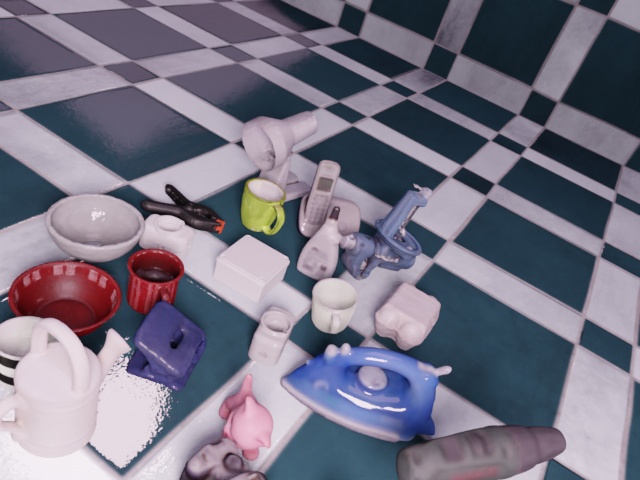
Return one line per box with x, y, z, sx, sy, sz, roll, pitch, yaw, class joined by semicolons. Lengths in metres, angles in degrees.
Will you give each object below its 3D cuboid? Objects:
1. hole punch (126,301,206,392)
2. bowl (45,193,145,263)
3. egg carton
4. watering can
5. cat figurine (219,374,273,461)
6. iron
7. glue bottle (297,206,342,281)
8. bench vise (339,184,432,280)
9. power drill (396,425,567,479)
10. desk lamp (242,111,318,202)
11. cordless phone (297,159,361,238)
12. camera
-0.230;0.160;0.885;0.101;0.091;0.108;20;33;-1;hole punch
-0.409;-0.010;1.044;0.167;0.075;0.167;14;34;-10;bowl
0.175;0.150;1.137;0.107;0.069;0.151;30;35;14;egg carton
-0.324;0.172;0.724;0.101;0.194;0.173;23;33;3;watering can
-0.102;0.249;0.805;0.067;0.118;0.127;10;35;-16;cat figurine
0.077;0.221;0.919;0.258;0.141;0.118;17;34;-6;iron
0.011;0.004;1.161;0.078;0.173;0.037;27;34;10;glue bottle
0.151;-0.012;1.217;0.208;0.220;0.121;-19;50;-44;bench vise
0.195;0.326;0.774;0.230;0.208;0.075;4;37;-23;power drill
-0.093;-0.202;1.360;0.117;0.213;0.204;39;38;26;desk lamp
0.033;-0.087;1.291;0.148;0.185;0.094;8;36;-19;cordless phone
-0.135;0.327;0.692;0.137;0.101;0.142;-14;47;-41;camera
